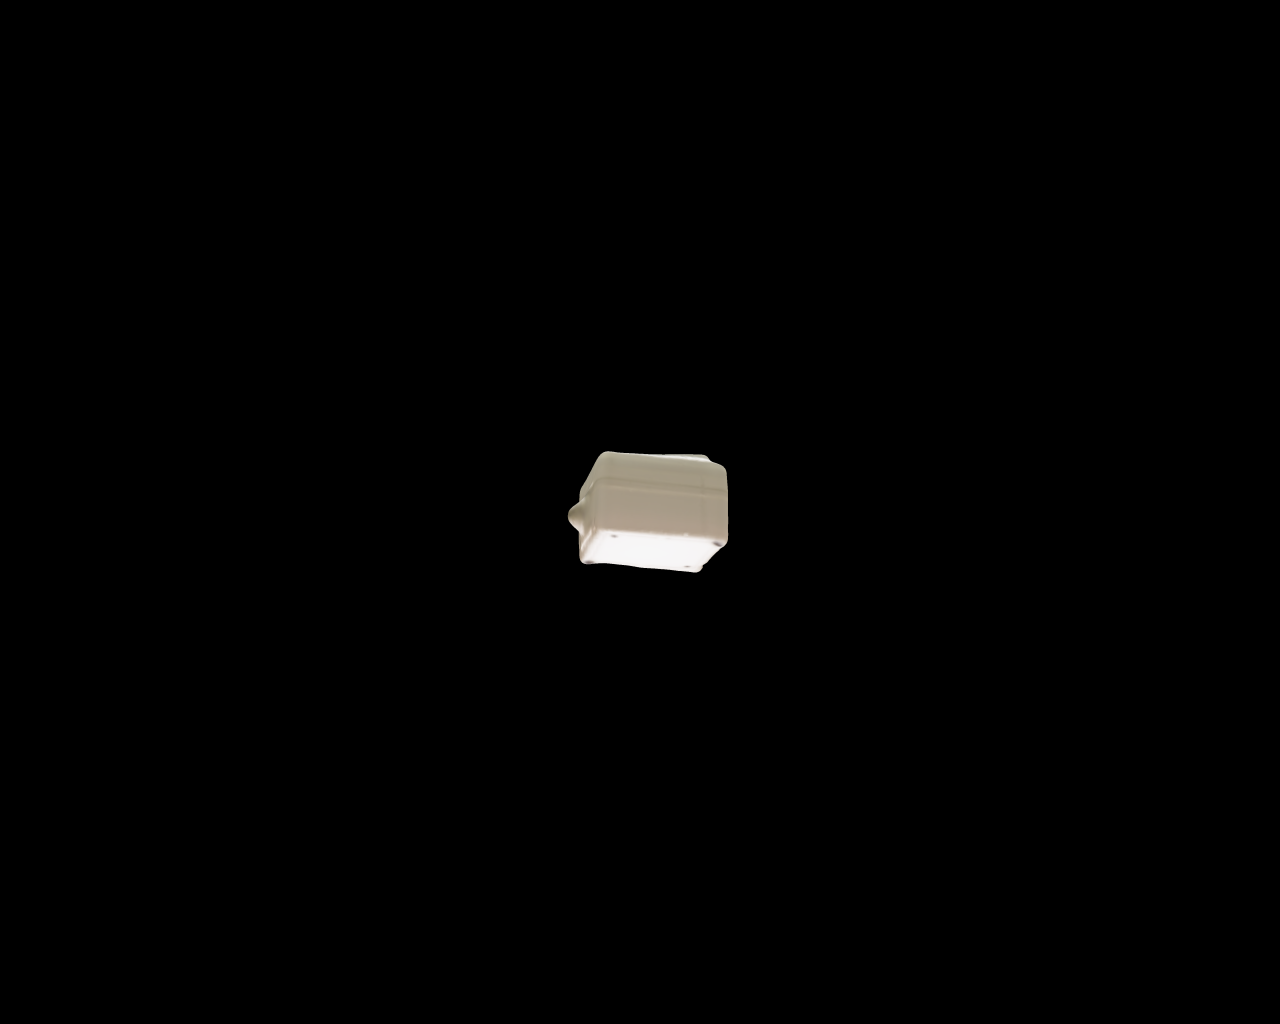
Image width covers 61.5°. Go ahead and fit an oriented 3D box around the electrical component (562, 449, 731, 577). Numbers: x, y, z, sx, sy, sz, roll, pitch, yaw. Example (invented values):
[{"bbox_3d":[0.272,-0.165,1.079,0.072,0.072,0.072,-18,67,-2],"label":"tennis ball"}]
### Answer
[{"bbox_3d":[0.001,-0.003,0.650,0.096,0.061,0.061,6,-24,-14],"label":"electrical component"}]
